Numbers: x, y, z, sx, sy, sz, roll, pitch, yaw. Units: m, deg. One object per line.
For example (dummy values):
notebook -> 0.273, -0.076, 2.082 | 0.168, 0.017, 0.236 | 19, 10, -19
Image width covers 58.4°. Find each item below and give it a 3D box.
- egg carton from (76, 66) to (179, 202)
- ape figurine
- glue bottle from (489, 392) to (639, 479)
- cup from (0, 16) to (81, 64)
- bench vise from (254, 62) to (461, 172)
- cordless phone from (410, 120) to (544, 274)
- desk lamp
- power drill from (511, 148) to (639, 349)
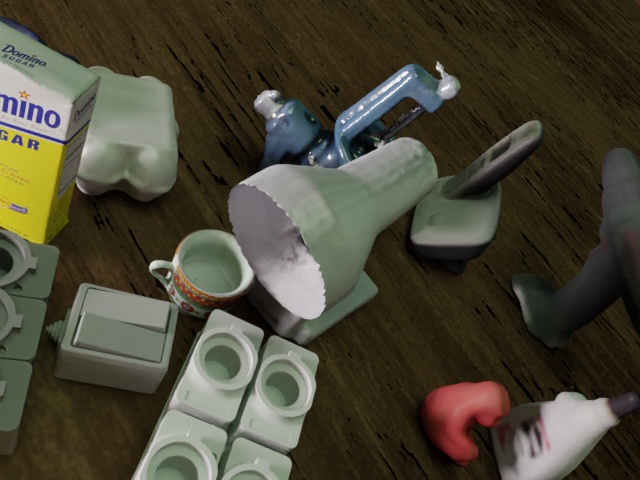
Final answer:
egg carton -> -0.199, -0.109, 0.585 | 0.107, 0.069, 0.150 | 5, 53, -28
ape figurine -> 0.148, 0.168, 0.558 | 0.076, 0.092, 0.078 | 48, 46, 11
glue bottle -> 0.231, 0.180, 0.542 | 0.037, 0.173, 0.078 | 8, 51, -25
cup -> -0.292, -0.145, 0.539 | 0.118, 0.095, 0.091 | -3, 57, -33
bench vise -> 0.036, -0.113, 0.624 | 0.208, 0.219, 0.121 | 13, 50, -22
cordless phone -> 0.197, -0.059, 0.704 | 0.094, 0.185, 0.147 | 29, 46, -8
desk lamp -> 0.005, 0.002, 0.518 | 0.204, 0.213, 0.118 | -28, 72, -42
power drill -> 0.336, 0.031, 0.699 | 0.076, 0.208, 0.229 | 9, 51, -25
